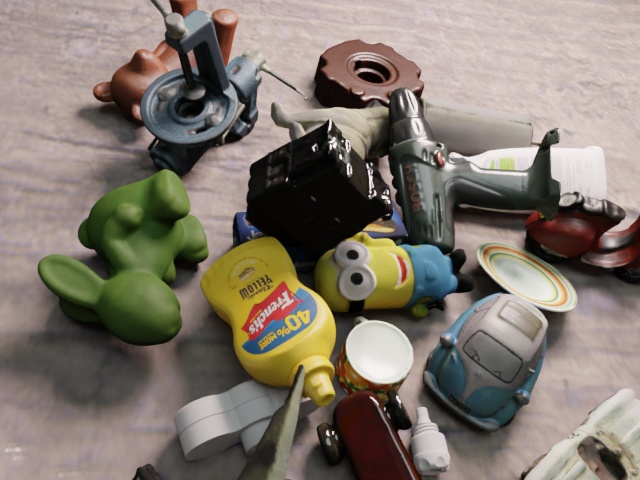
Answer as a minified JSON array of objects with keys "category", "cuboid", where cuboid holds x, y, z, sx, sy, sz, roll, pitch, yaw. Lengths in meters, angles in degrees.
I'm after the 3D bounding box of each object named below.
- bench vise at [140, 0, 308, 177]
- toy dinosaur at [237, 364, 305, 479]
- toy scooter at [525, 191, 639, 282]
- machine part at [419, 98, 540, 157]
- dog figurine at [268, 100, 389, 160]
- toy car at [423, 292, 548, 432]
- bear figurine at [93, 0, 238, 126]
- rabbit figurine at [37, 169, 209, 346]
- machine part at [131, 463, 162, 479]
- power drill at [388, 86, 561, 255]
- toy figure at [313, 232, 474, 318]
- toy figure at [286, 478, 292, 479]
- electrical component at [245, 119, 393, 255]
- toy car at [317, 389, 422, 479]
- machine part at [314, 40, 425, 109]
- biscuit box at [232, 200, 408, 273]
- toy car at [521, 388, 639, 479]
[{"category":"bench vise","cuboid":[-0.139,-0.196,0.671,0.129,0.240,0.223,41,72,16]},{"category":"toy dinosaur","cuboid":[-0.045,0.296,0.343,0.192,0.131,0.405,-6,59,-21]},{"category":"toy scooter","cuboid":[0.368,-0.017,0.685,0.184,0.135,0.075,17,52,4]},{"category":"machine part","cuboid":[0.224,-0.163,0.809,0.243,0.079,0.079,8,51,-5]},{"category":"dog figurine","cuboid":[0.043,-0.115,0.707,0.190,0.121,0.172,-10,55,-20]},{"category":"toy car","cuboid":[0.192,0.113,0.570,0.109,0.102,0.162,39,57,17]},{"category":"bear figurine","cuboid":[-0.220,-0.257,0.765,0.120,0.131,0.196,32,47,17]},{"category":"rabbit figurine","cuboid":[-0.194,0.028,0.545,0.159,0.121,0.170,-9,52,-10]},{"category":"machine part","cuboid":[-0.173,0.242,0.418,0.139,0.084,0.039,-47,116,-28]},{"category":"power drill","cuboid":[0.190,-0.096,0.679,0.207,0.086,0.232,0,78,7]},{"category":"toy figure","cuboid":[0.082,0.046,0.615,0.180,0.089,0.082,0,43,-22]},{"category":"toy figure","cuboid":[-0.079,0.246,0.441,0.154,0.058,0.064,-24,99,-29]},{"category":"electrical component","cuboid":[-0.009,-0.044,0.555,0.114,0.134,0.058,39,37,-37]},{"category":"toy car","cuboid":[0.070,0.231,0.477,0.089,0.053,0.202,-27,60,-3]},{"category":"machine part","cuboid":[0.079,-0.256,0.867,0.179,0.056,0.179,6,50,-7]},{"category":"biscuit box","cuboid":[-0.001,-0.002,0.647,0.203,0.059,0.063,-6,54,-15]},{"category":"toy car","cuboid":[0.278,0.218,0.532,0.202,0.056,0.074,-25,61,-27]}]
